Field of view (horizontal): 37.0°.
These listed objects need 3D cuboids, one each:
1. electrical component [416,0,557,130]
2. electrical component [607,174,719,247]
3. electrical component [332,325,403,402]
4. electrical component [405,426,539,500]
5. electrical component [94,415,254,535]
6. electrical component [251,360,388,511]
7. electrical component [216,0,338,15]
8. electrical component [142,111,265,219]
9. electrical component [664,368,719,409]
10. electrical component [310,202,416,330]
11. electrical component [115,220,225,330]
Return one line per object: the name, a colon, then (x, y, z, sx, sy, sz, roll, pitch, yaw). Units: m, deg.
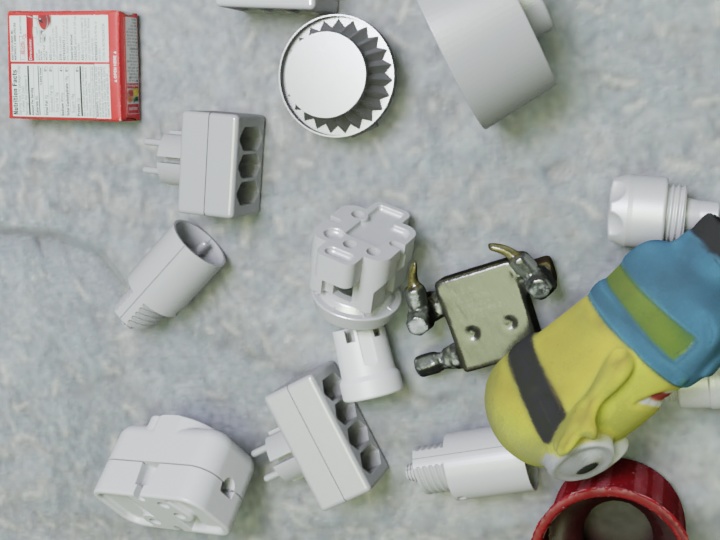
electrical component: (0.075, -0.142, 0.613, 0.060, 0.108, 0.108, -26, 90, 12)
electrical component: (0.177, -0.033, 0.628, 0.062, 0.043, 0.043, 5, 99, 15)
electrical component: (0.004, 0.059, 0.696, 0.040, 0.040, 0.046, -14, 88, 18)
electrical component: (0.068, 0.123, 0.682, 0.081, 0.043, 0.043, -12, 94, 18)
electrical component: (-0.123, 0.137, 0.722, 0.095, 0.059, 0.053, -3, 142, 33)
electrical component: (-0.037, 0.116, 0.711, 0.076, 0.047, 0.083, -28, 89, 18)
electrical component: (-0.050, -0.200, 0.671, 0.066, 0.047, 0.076, 6, 100, 16)
electrical component: (-0.108, -0.072, 0.707, 0.077, 0.047, 0.065, 7, 100, 16)
electrical component: (0.191, 0.066, 0.642, 0.061, 0.035, 0.035, -4, 96, 21)
electrical component: (0.000, 0.000, 0.672, 0.058, 0.078, 0.057, 23, 126, 21)
electrical component: (-0.133, 0.009, 0.728, 0.043, 0.043, 0.081, 46, 107, 6)
